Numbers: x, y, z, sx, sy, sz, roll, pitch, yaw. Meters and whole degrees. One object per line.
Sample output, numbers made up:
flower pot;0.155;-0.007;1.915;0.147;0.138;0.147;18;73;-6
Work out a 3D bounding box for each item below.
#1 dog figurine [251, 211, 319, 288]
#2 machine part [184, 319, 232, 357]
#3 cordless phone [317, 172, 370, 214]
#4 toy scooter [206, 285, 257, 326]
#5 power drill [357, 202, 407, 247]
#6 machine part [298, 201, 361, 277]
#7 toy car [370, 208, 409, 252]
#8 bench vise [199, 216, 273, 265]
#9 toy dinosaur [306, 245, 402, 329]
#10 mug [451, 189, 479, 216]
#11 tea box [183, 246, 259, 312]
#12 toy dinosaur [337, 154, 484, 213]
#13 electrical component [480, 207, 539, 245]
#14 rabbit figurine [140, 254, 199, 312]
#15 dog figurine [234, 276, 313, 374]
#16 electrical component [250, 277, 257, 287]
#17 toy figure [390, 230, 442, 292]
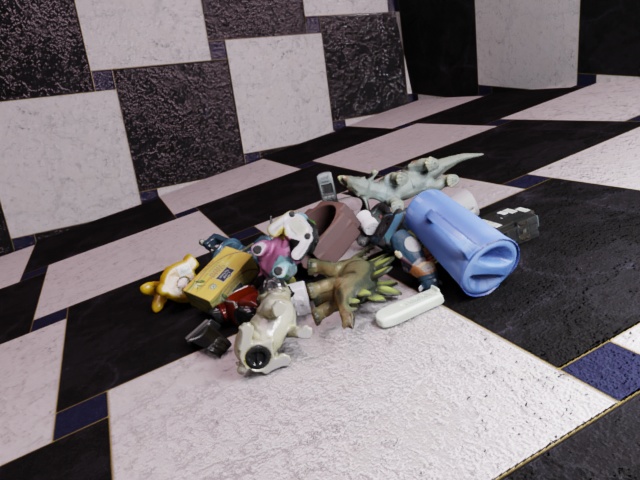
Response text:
dog figurine;-0.080;0.042;1.266;0.191;0.108;0.219;-48;-13;-11
machine part;-0.241;0.211;1.161;0.084;0.039;0.139;-33;26;-24
cordless phone;0.071;-0.130;1.651;0.147;0.184;0.089;-13;15;10
toy scooter;-0.163;0.150;1.231;0.184;0.075;0.135;-5;20;42
power drill;0.213;-0.050;1.496;0.207;0.085;0.232;-17;18;18
machine part;-0.003;-0.004;1.410;0.201;0.087;0.201;-48;25;-16
toy car;0.196;-0.008;1.338;0.109;0.103;0.161;-60;7;-8
bench vise;-0.242;0.028;1.529;0.241;0.128;0.223;21;57;32
toy dinosaur;0.074;0.087;1.186;0.199;0.105;0.471;-8;16;3
mug;0.363;-0.073;1.434;0.107;0.080;0.110;-26;25;2
tea box;-0.245;0.102;1.345;0.098;0.068;0.169;14;48;32
toy dinosaur;0.245;-0.165;1.506;0.405;0.131;0.192;-18;16;-19
electrical component;0.446;-0.032;1.270;0.134;0.058;0.115;-20;21;-14
rabbit figurine;-0.395;0.128;1.460;0.162;0.121;0.173;-35;11;-22
dog figurine;-0.113;0.167;1.075;0.172;0.121;0.191;-35;19;-6
electrical component;-0.137;0.103;1.388;0.078;0.045;0.102;-38;-1;40
toy figure;0.206;0.046;1.146;0.064;0.057;0.155;-33;59;-1
